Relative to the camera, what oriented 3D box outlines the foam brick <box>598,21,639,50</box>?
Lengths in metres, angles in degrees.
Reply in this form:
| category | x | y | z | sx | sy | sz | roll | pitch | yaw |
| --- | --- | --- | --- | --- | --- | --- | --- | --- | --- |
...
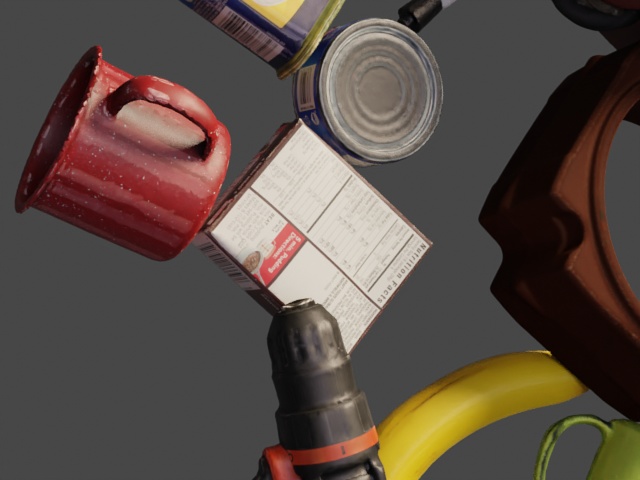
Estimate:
| category | x | y | z | sx | sy | sz | roll | pitch | yaw |
| --- | --- | --- | --- | --- | --- | --- | --- | --- | --- |
| foam brick | 0.230 | -0.158 | 0.704 | 0.053 | 0.051 | 0.078 | 37 | 75 | -16 |

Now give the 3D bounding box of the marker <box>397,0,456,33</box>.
| category | x | y | z | sx | sy | sz | roll | pitch | yaw |
| --- | --- | --- | --- | --- | --- | --- | --- | --- | --- |
| marker | 0.093 | -0.168 | 0.668 | 0.121 | 0.020 | 0.020 | -41 | 101 | -19 |

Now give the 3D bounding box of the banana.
| category | x | y | z | sx | sy | sz | roll | pitch | yaw |
| --- | --- | --- | --- | --- | --- | --- | --- | --- | --- |
| banana | 0.083 | 0.113 | 0.640 | 0.197 | 0.037 | 0.069 | -34 | 117 | -18 |

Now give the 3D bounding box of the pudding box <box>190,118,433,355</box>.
| category | x | y | z | sx | sy | sz | roll | pitch | yaw |
| --- | --- | --- | --- | --- | --- | --- | --- | --- | --- |
| pudding box | -0.004 | 0.001 | 0.610 | 0.113 | 0.039 | 0.090 | 44 | 73 | -15 |

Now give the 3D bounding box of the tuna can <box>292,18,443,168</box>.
| category | x | y | z | sx | sy | sz | roll | pitch | yaw |
| --- | --- | --- | --- | --- | --- | --- | --- | --- | --- |
| tuna can | 0.029 | -0.086 | 0.626 | 0.086 | 0.034 | 0.086 | 0 | 91 | -26 |

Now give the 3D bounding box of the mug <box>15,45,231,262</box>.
| category | x | y | z | sx | sy | sz | roll | pitch | yaw |
| --- | --- | --- | --- | --- | --- | --- | --- | --- | --- |
| mug | -0.093 | -0.045 | 0.540 | 0.081 | 0.117 | 0.093 | 26 | 53 | -23 |

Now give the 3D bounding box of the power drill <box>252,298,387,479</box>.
| category | x | y | z | sx | sy | sz | roll | pitch | yaw |
| --- | --- | --- | --- | --- | --- | --- | --- | --- | --- |
| power drill | -0.054 | 0.137 | 0.551 | 0.187 | 0.057 | 0.184 | -14 | 91 | -14 |

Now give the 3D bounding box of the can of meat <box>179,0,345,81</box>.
| category | x | y | z | sx | sy | sz | roll | pitch | yaw |
| --- | --- | --- | --- | --- | --- | --- | --- | --- | --- |
| can of meat | -0.026 | -0.156 | 0.601 | 0.084 | 0.058 | 0.102 | 34 | 76 | -15 |
